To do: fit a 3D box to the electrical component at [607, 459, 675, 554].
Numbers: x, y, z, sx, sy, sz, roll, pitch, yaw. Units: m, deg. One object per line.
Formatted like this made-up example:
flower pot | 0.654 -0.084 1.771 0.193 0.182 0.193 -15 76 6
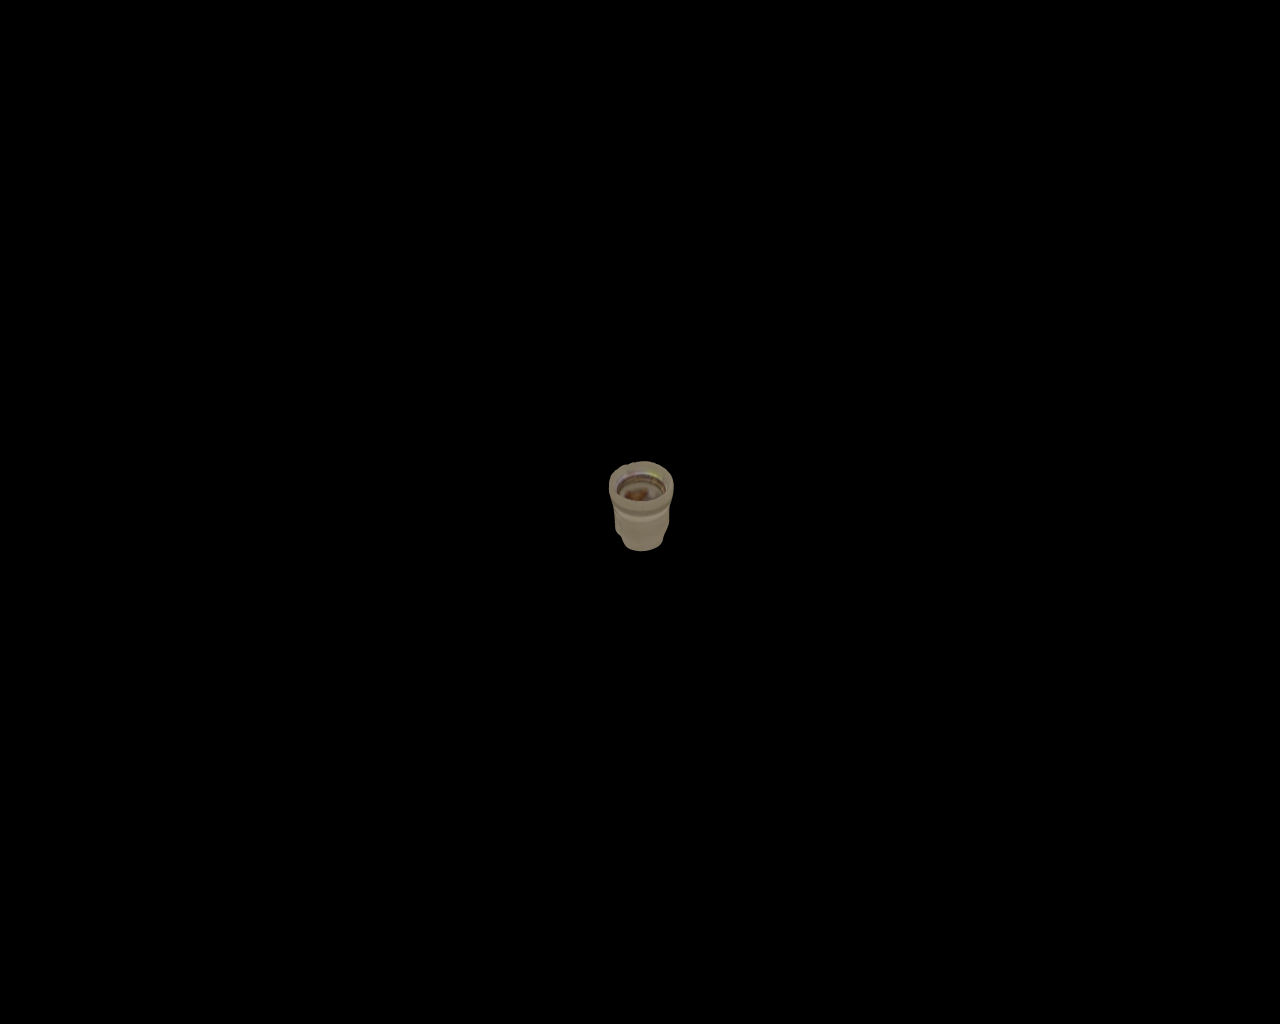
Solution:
electrical component | 0.001 -0.003 0.650 0.040 0.046 0.040 0 43 0
